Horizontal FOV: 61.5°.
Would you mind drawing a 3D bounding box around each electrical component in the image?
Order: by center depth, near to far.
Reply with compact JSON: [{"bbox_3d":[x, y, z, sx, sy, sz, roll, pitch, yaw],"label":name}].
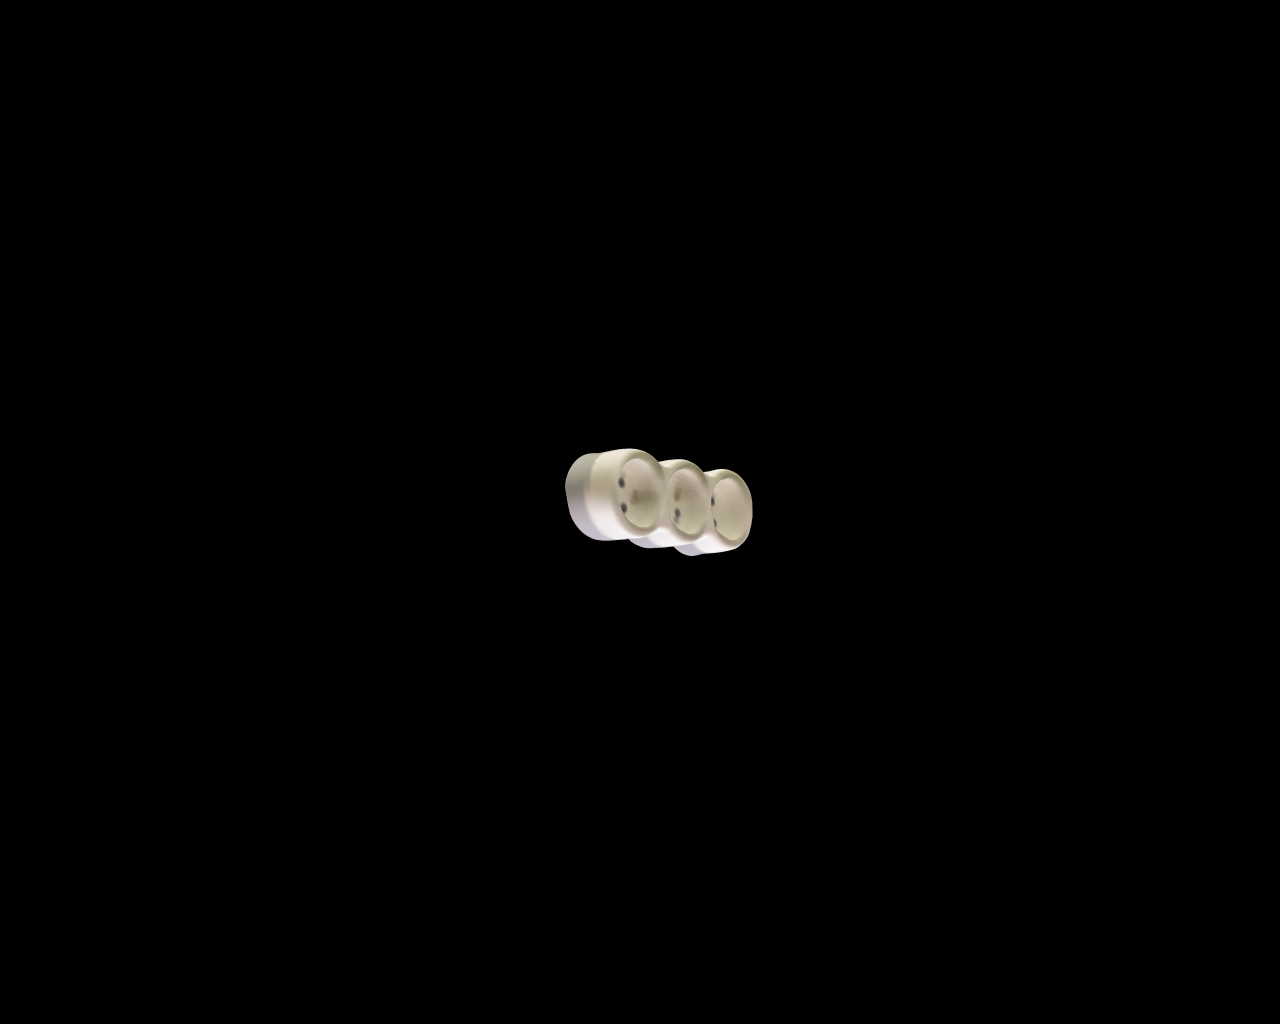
[{"bbox_3d":[0.001,-0.003,0.650,0.073,0.052,0.138,-7,-11,39],"label":"electrical component"}]
